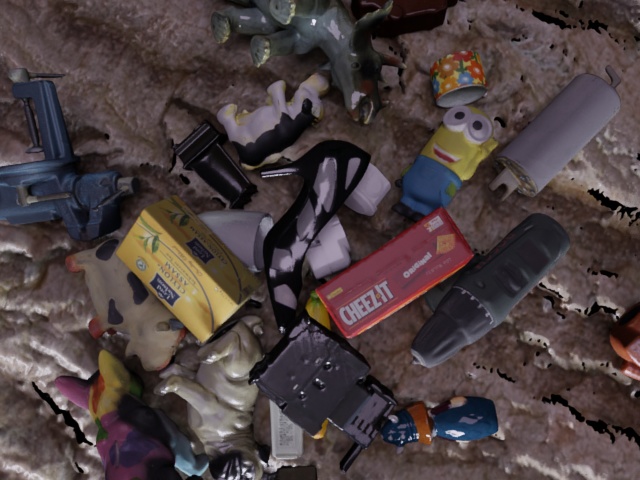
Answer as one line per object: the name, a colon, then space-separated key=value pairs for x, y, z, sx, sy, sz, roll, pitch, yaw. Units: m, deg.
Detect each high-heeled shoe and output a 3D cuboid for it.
high-heeled shoe: x=-0.001 y=-0.002 z=0.696 sx=0.145 sy=0.086 sz=0.248 roll=-5 pitch=104 yaw=-8

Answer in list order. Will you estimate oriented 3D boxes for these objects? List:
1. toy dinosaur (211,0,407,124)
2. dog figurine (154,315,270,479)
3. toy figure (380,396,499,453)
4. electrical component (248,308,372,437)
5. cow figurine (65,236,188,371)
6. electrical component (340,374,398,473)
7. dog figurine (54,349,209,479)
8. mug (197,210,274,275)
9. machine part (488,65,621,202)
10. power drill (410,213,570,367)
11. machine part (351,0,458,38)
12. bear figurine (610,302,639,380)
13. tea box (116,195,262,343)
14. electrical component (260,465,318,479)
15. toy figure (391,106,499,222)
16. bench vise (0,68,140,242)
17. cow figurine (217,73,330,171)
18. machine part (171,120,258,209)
toy dinosaur: x=-0.043 y=-0.327 z=0.754 sx=0.192 sy=0.131 sz=0.405 roll=-18 pitch=53 yaw=-37
dog figurine: x=-0.105 y=0.219 z=0.724 sx=0.172 sy=0.121 sz=0.190 roll=-37 pitch=98 yaw=2
toy figure: x=0.158 y=0.245 z=0.720 sx=0.155 sy=0.057 sz=0.064 roll=-9 pitch=77 yaw=6
electrical component: x=-0.004 y=0.168 z=0.665 sx=0.134 sy=0.058 sz=0.115 roll=39 pitch=91 yaw=-6
cow figurine: x=-0.254 y=0.087 z=0.744 sx=0.127 sy=0.085 sz=0.195 roll=-24 pitch=83 yaw=6
electrical component: x=0.051 y=0.243 z=0.717 sx=0.048 sy=0.075 sz=0.119 roll=38 pitch=89 yaw=5
dog figurine: x=-0.250 y=0.252 z=0.682 sx=0.108 sy=0.191 sz=0.219 roll=-33 pitch=99 yaw=5
mug: x=-0.127 y=0.006 z=0.754 sx=0.107 sy=0.081 sz=0.109 roll=12 pitch=114 yaw=13
machine part: x=0.328 y=-0.144 z=0.744 sx=0.243 sy=0.079 sz=0.079 roll=-44 pitch=84 yaw=-4
power drill: x=0.185 y=0.065 z=0.664 sx=0.232 sy=0.207 sz=0.086 roll=-41 pitch=78 yaw=-5
machine part: x=0.122 y=-0.390 z=0.790 sx=0.179 sy=0.056 sz=0.179 roll=0 pitch=83 yaw=2
bear figurine: x=0.473 y=0.168 z=0.680 sx=0.120 sy=0.132 sz=0.196 roll=-42 pitch=78 yaw=0
tea box: x=-0.172 y=0.037 z=0.704 sx=0.169 sy=0.068 sz=0.098 roll=44 pitch=122 yaw=2
electrical component: x=-0.031 y=0.349 z=0.725 sx=0.102 sy=0.045 sz=0.078 roll=-11 pitch=55 yaw=-1
toy figure: x=0.169 y=-0.105 z=0.746 sx=0.082 sy=0.089 sz=0.180 roll=31 pitch=95 yaw=-9
bench vise: x=-0.366 y=-0.116 z=0.741 sx=0.224 sy=0.129 sz=0.240 roll=-4 pitch=102 yaw=21
cow figurine: x=-0.052 y=-0.170 z=0.767 sx=0.167 sy=0.068 sz=0.098 roll=-25 pitch=83 yaw=-1
machine part: x=-0.148 y=-0.106 z=0.781 sx=0.084 sy=0.039 sz=0.139 roll=-39 pitch=82 yaw=-7
